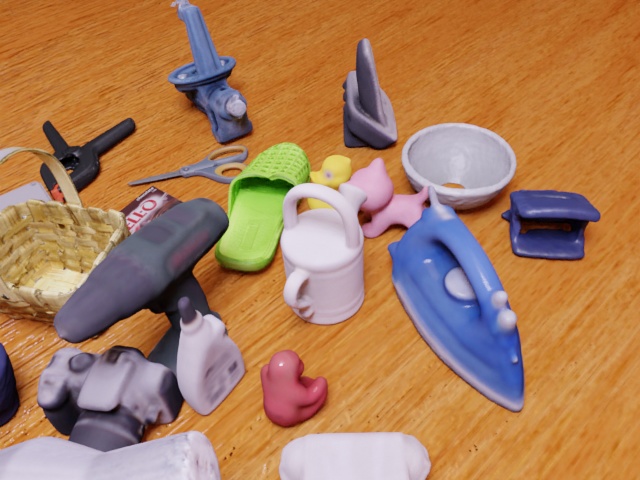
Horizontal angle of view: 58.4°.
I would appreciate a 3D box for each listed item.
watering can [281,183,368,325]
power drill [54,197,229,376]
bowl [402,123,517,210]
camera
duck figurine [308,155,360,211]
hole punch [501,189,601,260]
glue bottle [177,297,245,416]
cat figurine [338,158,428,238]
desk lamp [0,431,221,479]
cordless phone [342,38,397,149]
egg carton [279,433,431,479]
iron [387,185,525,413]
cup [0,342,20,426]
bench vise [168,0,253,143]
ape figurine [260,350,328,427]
[{"bbox_3d":[0.004,0.002,0.697,0.101,0.194,0.173,2,47,6],"label":"watering can"},{"bbox_3d":[-0.172,0.070,0.635,0.075,0.209,0.230,16,50,19],"label":"power drill"},{"bbox_3d":[0.204,-0.099,0.862,0.167,0.075,0.167,-2,47,2],"label":"bowl"},{"bbox_3d":[-0.236,0.187,0.603,0.143,0.101,0.137,5,47,8],"label":"camera"},{"bbox_3d":[0.031,-0.088,0.855,0.104,0.086,0.077,-12,47,-7],"label":"duck figurine"},{"bbox_3d":[0.313,-0.037,0.785,0.108,0.091,0.101,3,47,7],"label":"hole punch"},{"bbox_3d":[-0.125,0.116,0.612,0.037,0.173,0.078,27,54,26],"label":"glue bottle"},{"bbox_3d":[0.093,-0.060,0.802,0.127,0.118,0.067,6,47,10],"label":"cat figurine"},{"bbox_3d":[-0.149,0.233,0.476,0.203,0.214,0.117,-9,47,-5],"label":"desk lamp"},{"bbox_3d":[0.081,-0.257,0.943,0.094,0.185,0.147,-5,47,0],"label":"cordless phone"},{"bbox_3d":[0.034,0.243,0.554,0.150,0.069,0.107,-3,47,1],"label":"egg carton"},{"bbox_3d":[0.175,0.058,0.670,0.119,0.141,0.257,-17,48,-12],"label":"iron"},{"bbox_3d":[-0.388,0.173,0.629,0.118,0.095,0.091,-28,51,-21],"label":"cup"},{"bbox_3d":[-0.178,-0.292,0.969,0.206,0.220,0.122,29,55,27],"label":"bench vise"},{"bbox_3d":[-0.034,0.155,0.626,0.077,0.092,0.076,28,55,27],"label":"ape figurine"}]
